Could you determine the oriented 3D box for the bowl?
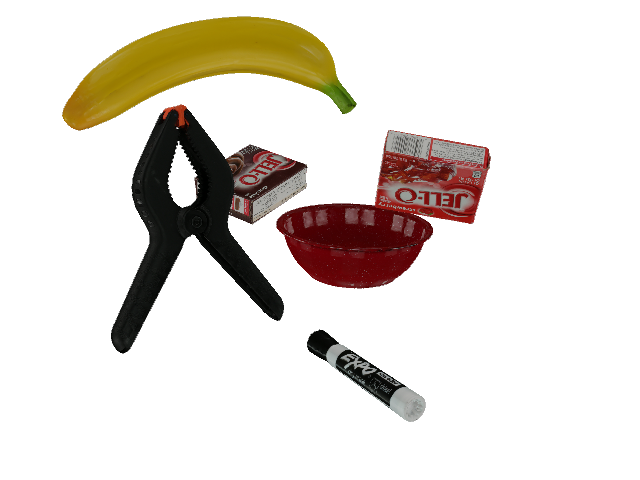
[{"bbox_3d":[0.034,0.009,1.100,0.162,0.055,0.162,2,17,-1],"label":"bowl"}]

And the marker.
[{"bbox_3d":[0.028,0.091,0.738,0.020,0.020,0.121,0,18,-35],"label":"marker"}]

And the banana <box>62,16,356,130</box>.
[{"bbox_3d":[-0.073,-0.114,0.704,0.197,0.069,0.037,-6,-20,-16],"label":"banana"}]

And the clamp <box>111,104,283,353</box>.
[{"bbox_3d":[-0.106,-0.012,0.934,0.164,0.210,0.036,-2,1,-33],"label":"clamp"}]

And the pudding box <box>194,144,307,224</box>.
[{"bbox_3d":[-0.084,-0.070,1.299,0.090,0.039,0.113,21,40,29],"label":"pudding box"}]

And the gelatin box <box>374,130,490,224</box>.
[{"bbox_3d":[0.095,-0.053,0.912,0.089,0.030,0.073,11,-37,4],"label":"gelatin box"}]
